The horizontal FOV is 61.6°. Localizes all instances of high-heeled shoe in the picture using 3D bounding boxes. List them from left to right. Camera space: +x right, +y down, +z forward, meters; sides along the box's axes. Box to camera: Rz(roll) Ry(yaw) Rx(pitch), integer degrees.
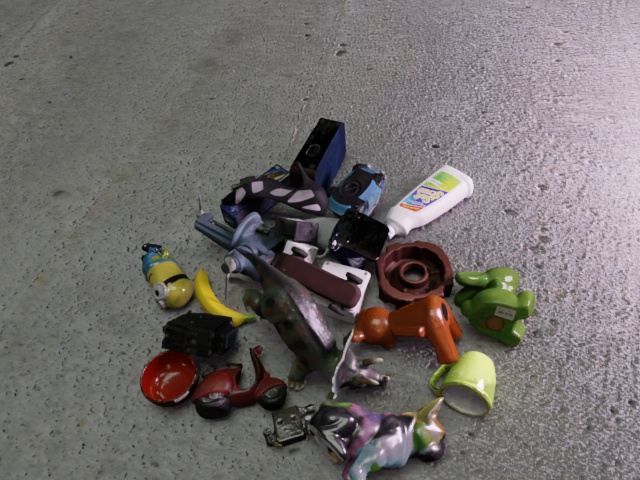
[{"bbox_3d":[-0.106,-0.086,1.290,0.249,0.086,0.145,-22,91,15],"label":"high-heeled shoe"}]

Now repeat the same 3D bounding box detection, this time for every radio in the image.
[{"bbox_3d":[-0.002,-0.202,1.389,0.073,0.131,0.229,14,53,15],"label":"radio"}]

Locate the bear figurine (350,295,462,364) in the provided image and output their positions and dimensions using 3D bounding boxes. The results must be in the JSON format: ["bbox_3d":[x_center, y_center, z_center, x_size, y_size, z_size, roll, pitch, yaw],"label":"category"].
[{"bbox_3d":[0.166,0.184,1.071,0.196,0.131,0.120,-22,15,24],"label":"bear figurine"}]

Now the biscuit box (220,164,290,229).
[{"bbox_3d":[-0.159,-0.110,1.376,0.059,0.062,0.203,35,61,30],"label":"biscuit box"}]

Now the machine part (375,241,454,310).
[{"bbox_3d":[0.205,0.080,1.180,0.179,0.056,0.179,-3,49,3],"label":"machine part"}]

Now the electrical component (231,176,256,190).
[{"bbox_3d":[-0.187,-0.140,1.431,0.094,0.021,0.063,-16,51,-8],"label":"electrical component"}]

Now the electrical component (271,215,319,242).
[{"bbox_3d":[-0.068,-0.027,1.226,0.119,0.047,0.075,11,5,42],"label":"electrical component"}]

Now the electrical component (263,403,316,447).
[{"bbox_3d":[-0.055,0.345,0.995,0.102,0.045,0.078,-10,51,-2],"label":"electrical component"}]

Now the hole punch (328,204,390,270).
[{"bbox_3d":[0.079,0.004,1.210,0.116,0.092,0.142,29,58,-1],"label":"hole punch"}]

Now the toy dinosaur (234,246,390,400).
[{"bbox_3d":[-0.039,0.152,1.023,0.131,0.192,0.405,-35,85,-35],"label":"toy dinosaur"}]

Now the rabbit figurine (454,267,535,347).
[{"bbox_3d":[0.359,0.120,1.114,0.159,0.121,0.170,7,33,21],"label":"rabbit figurine"}]

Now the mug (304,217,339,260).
[{"bbox_3d":[-0.003,-0.004,1.267,0.107,0.080,0.109,11,65,29],"label":"mug"}]

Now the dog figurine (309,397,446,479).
[{"bbox_3d":[0.114,0.329,0.946,0.219,0.108,0.192,-30,67,-23],"label":"dog figurine"}]

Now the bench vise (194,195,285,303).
[{"bbox_3d":[-0.199,0.002,1.229,0.241,0.128,0.224,29,42,15],"label":"bench vise"}]

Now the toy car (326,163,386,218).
[{"bbox_3d":[0.093,-0.104,1.314,0.109,0.102,0.161,30,70,32],"label":"toy car"}]

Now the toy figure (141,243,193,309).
[{"bbox_3d":[-0.355,0.078,1.231,0.089,0.082,0.180,-26,50,-12],"label":"toy figure"}]

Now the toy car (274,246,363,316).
[{"bbox_3d":[-0.005,0.084,1.123,0.202,0.053,0.089,23,83,24],"label":"toy car"}]

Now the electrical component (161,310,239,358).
[{"bbox_3d":[-0.238,0.191,1.100,0.134,0.058,0.115,8,11,11],"label":"electrical component"}]

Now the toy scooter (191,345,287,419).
[{"bbox_3d":[-0.158,0.271,1.051,0.184,0.075,0.135,-6,50,-3],"label":"toy scooter"}]
